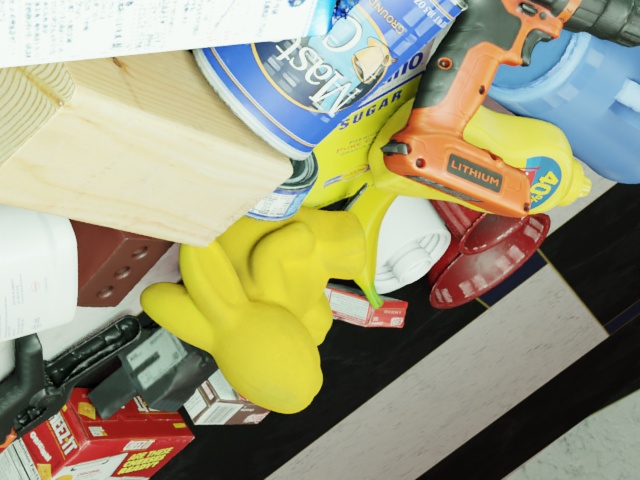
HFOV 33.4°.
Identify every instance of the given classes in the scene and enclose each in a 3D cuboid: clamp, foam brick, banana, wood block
[{"bbox_3d":[-0.227,0.118,0.909,0.120,0.039,0.172,-2,146,-41],"label":"clamp"},{"bbox_3d":[-0.154,0.005,0.776,0.078,0.051,0.052,-46,153,23],"label":"foam brick"},{"bbox_3d":[0.054,-0.024,0.968,0.037,0.070,0.198,-42,157,-39],"label":"banana"},{"bbox_3d":[-0.118,-0.068,0.635,0.090,0.091,0.205,-39,155,19],"label":"wood block"}]

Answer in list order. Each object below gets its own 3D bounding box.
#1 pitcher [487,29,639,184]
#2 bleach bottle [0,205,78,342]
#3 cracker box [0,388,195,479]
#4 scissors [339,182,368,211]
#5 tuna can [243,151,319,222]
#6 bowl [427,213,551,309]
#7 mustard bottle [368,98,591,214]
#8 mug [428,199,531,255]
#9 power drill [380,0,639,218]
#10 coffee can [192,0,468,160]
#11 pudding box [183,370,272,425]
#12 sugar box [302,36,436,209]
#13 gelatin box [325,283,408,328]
[{"bbox_3d":[0.231,-0.131,0.884,0.149,0.145,0.242,-17,160,35],"label":"pitcher"},{"bbox_3d":[-0.283,0.042,0.672,0.250,0.068,0.103,-16,141,-27],"label":"bleach bottle"},{"bbox_3d":[-0.254,0.232,1.045,0.214,0.072,0.164,-43,155,17],"label":"cracker box"},{"bbox_3d":[-0.006,0.001,0.910,0.096,0.016,0.202,-42,178,-8],"label":"scissors"},{"bbox_3d":[-0.044,-0.055,0.763,0.085,0.086,0.034,-9,143,-44],"label":"tuna can"},{"bbox_3d":[0.175,0.006,1.186,0.162,0.055,0.162,-28,155,-14],"label":"bowl"},{"bbox_3d":[0.140,-0.059,0.837,0.191,0.058,0.096,10,143,-32],"label":"mustard bottle"},{"bbox_3d":[0.158,-0.053,1.024,0.093,0.081,0.117,1,138,-52],"label":"mug"},{"bbox_3d":[0.134,-0.114,0.731,0.057,0.184,0.187,-171,-80,-76],"label":"power drill"},{"bbox_3d":[0.005,-0.133,0.660,0.140,0.103,0.102,-42,155,16],"label":"coffee can"},{"bbox_3d":[-0.100,0.133,1.033,0.039,0.090,0.113,-43,154,15],"label":"pudding box"},{"bbox_3d":[0.024,-0.097,0.820,0.093,0.048,0.176,-23,155,-24],"label":"sugar box"},{"bbox_3d":[0.033,0.066,1.082,0.073,0.089,0.030,9,95,-57],"label":"gelatin box"}]
